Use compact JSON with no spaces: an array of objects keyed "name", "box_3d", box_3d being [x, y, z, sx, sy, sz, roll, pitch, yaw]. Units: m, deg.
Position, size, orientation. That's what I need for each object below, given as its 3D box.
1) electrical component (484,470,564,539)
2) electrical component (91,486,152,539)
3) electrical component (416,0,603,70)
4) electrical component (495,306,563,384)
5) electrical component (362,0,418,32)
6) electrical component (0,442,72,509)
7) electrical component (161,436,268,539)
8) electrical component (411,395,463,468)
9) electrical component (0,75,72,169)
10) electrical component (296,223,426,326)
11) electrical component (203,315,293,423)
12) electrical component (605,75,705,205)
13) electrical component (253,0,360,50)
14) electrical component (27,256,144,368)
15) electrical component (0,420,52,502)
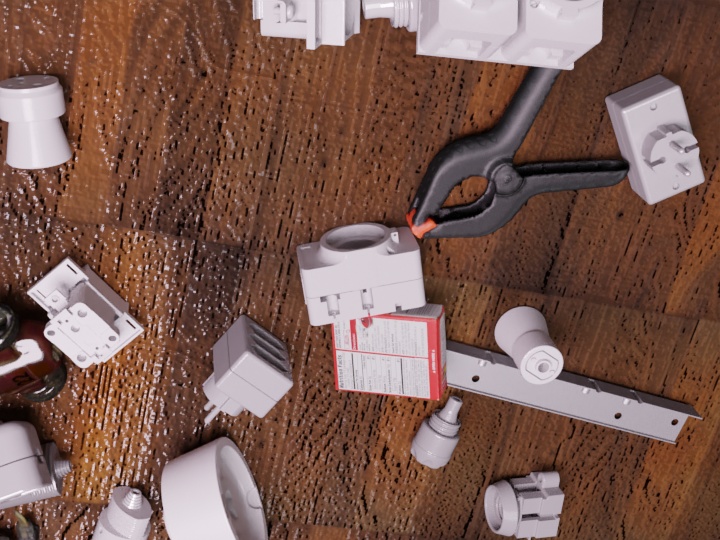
[{"name":"electrical component","box_3d":[0.142,0.207,0.942,0.055,0.048,0.066,-2,114,-17]},{"name":"electrical component","box_3d":[-0.197,0.216,0.891,0.043,0.043,0.081,16,110,-16]},{"name":"electrical component","box_3d":[0.097,-0.230,0.681,0.105,0.060,0.186,4,83,-11]},{"name":"electrical component","box_3d":[0.138,0.063,0.864,0.044,0.065,0.044,-3,114,-8]},{"name":"electrical component","box_3d":[0.033,-0.187,0.747,0.062,0.043,0.043,-8,115,-4]},{"name":"electrical component","box_3d":[-0.271,0.165,0.856,0.081,0.043,0.043,-13,115,-3]},{"name":"electrical component","box_3d":[-0.122,0.194,0.861,0.060,0.108,0.108,-19,116,7]},{"name":"electrical component","box_3d":[0.068,0.134,0.902,0.035,0.035,0.061,19,107,-17]},{"name":"electrical component","box_3d":[-0.225,-0.102,0.742,0.045,0.045,0.055,-5,114,-7]},{"name":"electrical component","box_3d":[0.000,0.000,0.822,0.089,0.050,0.055,-10,115,-5]},{"name":"electrical component","box_3d":[-0.096,0.087,0.837,0.047,0.065,0.076,38,103,-22]},{"name":"electrical component","box_3d":[0.228,-0.092,0.804,0.047,0.075,0.083,-23,116,2]},{"name":"electrical component","box_3d":[-0.034,-0.215,0.711,0.063,0.078,0.121,7,115,12]},{"name":"electrical component","box_3d":[-0.204,0.036,0.798,0.042,0.063,0.081,-39,114,10]},{"name":"electrical component","box_3d":[-0.288,0.150,0.807,0.095,0.053,0.059,-19,82,-5]}]
